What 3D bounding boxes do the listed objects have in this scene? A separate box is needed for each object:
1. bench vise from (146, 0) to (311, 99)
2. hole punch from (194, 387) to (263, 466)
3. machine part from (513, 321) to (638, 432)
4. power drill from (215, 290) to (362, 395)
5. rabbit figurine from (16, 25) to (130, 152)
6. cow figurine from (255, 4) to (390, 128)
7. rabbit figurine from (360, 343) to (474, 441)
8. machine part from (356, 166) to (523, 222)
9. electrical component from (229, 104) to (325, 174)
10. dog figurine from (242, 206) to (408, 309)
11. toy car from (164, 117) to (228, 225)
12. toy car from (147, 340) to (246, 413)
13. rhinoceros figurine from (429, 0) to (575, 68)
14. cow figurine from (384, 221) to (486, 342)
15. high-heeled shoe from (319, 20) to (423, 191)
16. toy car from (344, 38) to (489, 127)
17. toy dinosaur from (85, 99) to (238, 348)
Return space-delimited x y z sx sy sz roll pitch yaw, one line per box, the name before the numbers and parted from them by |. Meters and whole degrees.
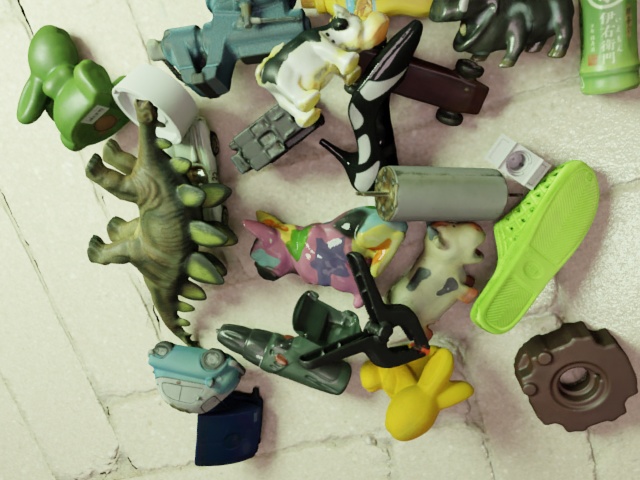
bench vise | -0.126 -0.317 0.716 0.224 0.129 0.240 -7 86 19
hole punch | -0.160 0.330 0.938 0.116 0.092 0.142 7 105 1
machine part | 0.401 0.217 0.843 0.179 0.056 0.179 2 108 6
power drill | -0.041 0.160 0.834 0.232 0.086 0.207 27 137 -7
rabbit figurine | -0.366 -0.226 0.791 0.159 0.121 0.170 -40 81 24
cow figurine | 0.004 -0.229 0.661 0.098 0.068 0.167 42 84 10
rabbit figurine | 0.150 0.239 0.822 0.162 0.173 0.121 -28 98 19
machine part | 0.166 -0.063 0.743 0.243 0.079 0.079 -2 109 -17
electrical component | -0.063 -0.147 0.757 0.134 0.115 0.058 -34 96 16
dog figurine | -0.002 -0.002 0.802 0.219 0.108 0.191 28 110 1
toy car | -0.189 -0.086 0.823 0.074 0.056 0.201 -2 107 8
toy car | -0.210 0.230 0.884 0.162 0.103 0.109 8 153 3
rhinoceros figurine | 0.230 -0.275 0.669 0.190 0.073 0.112 -5 120 -12
cow figurine | 0.172 0.049 0.808 0.127 0.085 0.195 37 112 -7
high-heeled shoe | 0.101 -0.155 0.716 0.145 0.086 0.248 31 136 -11
toy car | 0.129 -0.223 0.740 0.202 0.053 0.089 16 124 1
toy dinosaur | -0.227 0.007 0.785 0.199 0.105 0.470 13 133 -1
